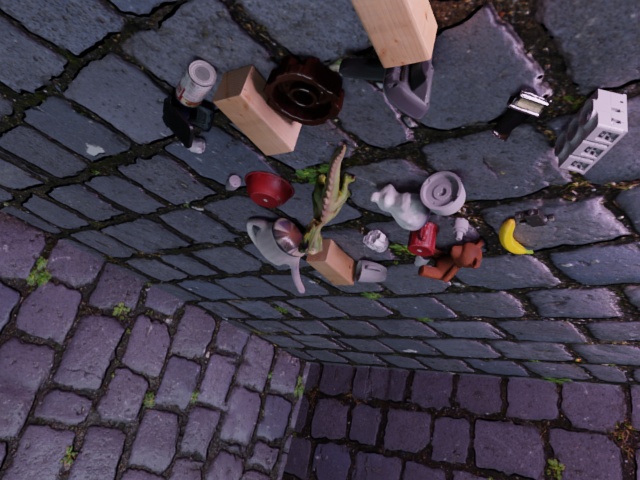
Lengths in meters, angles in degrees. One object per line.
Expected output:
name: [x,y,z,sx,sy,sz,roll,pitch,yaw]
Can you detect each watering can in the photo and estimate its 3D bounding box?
watering can: [-0.123,0.046,1.846,0.345,0.106,0.222,49,145,-11]

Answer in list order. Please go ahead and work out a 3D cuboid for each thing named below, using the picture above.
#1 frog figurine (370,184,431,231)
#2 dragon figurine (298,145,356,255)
frog figurine: [0.218,-0.091,1.408,0.159,0.123,0.137,5,175,-6]
dragon figurine: [0.004,-0.072,1.430,0.122,0.247,0.403,18,157,5]
